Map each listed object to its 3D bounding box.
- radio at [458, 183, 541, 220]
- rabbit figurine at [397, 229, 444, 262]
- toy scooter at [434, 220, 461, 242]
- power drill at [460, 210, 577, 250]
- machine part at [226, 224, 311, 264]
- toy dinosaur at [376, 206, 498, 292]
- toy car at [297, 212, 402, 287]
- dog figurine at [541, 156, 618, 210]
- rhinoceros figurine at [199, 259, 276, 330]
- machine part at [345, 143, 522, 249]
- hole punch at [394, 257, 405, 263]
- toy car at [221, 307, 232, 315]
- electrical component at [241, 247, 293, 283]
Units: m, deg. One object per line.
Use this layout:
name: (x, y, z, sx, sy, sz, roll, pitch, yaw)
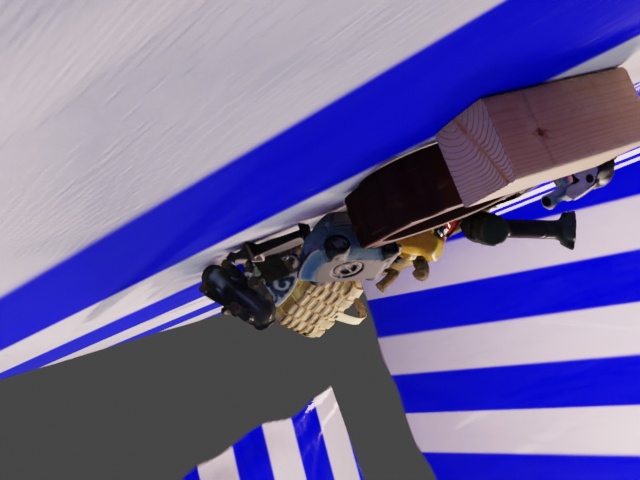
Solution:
radio: (0.297, -0.097, 0.922, 0.131, 0.073, 0.229, -20, 175, 6)
rabbit figurine: (0.168, -0.005, 1.031, 0.162, 0.122, 0.173, -9, 167, 19)
toy scooter: (0.269, -0.051, 1.163, 0.135, 0.075, 0.183, -51, 160, -11)
power drill: (0.386, -0.027, 1.061, 0.207, 0.086, 0.232, 8, -174, 13)
machine part: (-0.079, 0.011, 0.873, 0.139, 0.039, 0.084, -19, 168, 4)
toy dinosaur: (0.264, 0.017, 1.430, 0.471, 0.105, 0.198, -25, -161, 47)
toy car: (0.040, 0.005, 0.831, 0.162, 0.103, 0.109, -4, 150, -21)
dog figurine: (0.528, -0.151, 1.063, 0.219, 0.108, 0.191, -21, 172, -33)
rhinoceros figurine: (-0.145, 0.089, 0.930, 0.191, 0.073, 0.112, 22, 163, 44)
machine part: (0.150, -0.065, 0.724, 0.201, 0.087, 0.201, -15, 171, -25)
hole punch: (0.210, -0.021, 1.313, 0.142, 0.092, 0.116, -25, -157, 21)
toy car: (-0.154, 0.112, 1.124, 0.053, 0.089, 0.202, -24, 159, 20)
electrical component: (-0.092, 0.040, 0.949, 0.102, 0.078, 0.045, -16, -162, 18)
